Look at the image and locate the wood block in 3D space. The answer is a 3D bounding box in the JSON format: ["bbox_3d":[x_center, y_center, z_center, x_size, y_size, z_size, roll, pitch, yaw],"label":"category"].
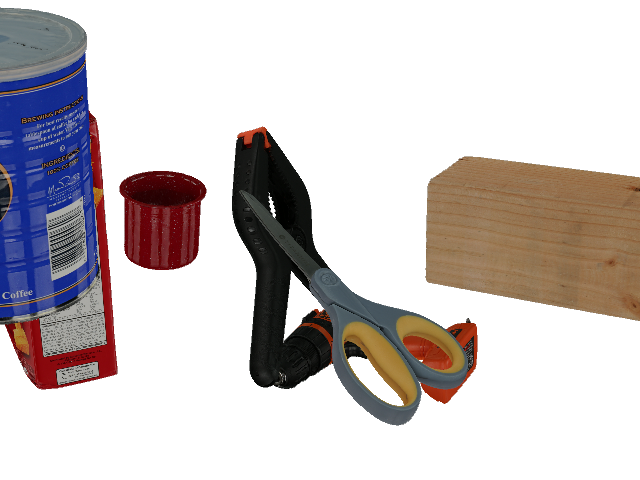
[{"bbox_3d":[0.196,-0.004,0.856,0.206,0.090,0.090,10,23,27],"label":"wood block"}]

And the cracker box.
[{"bbox_3d":[-0.219,-0.017,0.828,0.072,0.214,0.164,-12,30,-23],"label":"cracker box"}]

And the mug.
[{"bbox_3d":[-0.178,-0.026,1.171,0.093,0.081,0.117,-9,31,-26],"label":"mug"}]

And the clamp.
[{"bbox_3d":[-0.026,0.007,0.920,0.036,0.210,0.164,-11,1,32],"label":"clamp"}]

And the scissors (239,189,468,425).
[{"bbox_3d":[0.023,0.033,0.680,0.096,0.016,0.202,-2,44,-28],"label":"scissors"}]

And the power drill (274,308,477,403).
[{"bbox_3d":[0.057,0.117,1.116,0.188,0.057,0.184,10,26,27],"label":"power drill"}]

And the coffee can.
[{"bbox_3d":[-0.172,-0.041,0.567,0.103,0.140,0.103,2,28,-1],"label":"coffee can"}]
